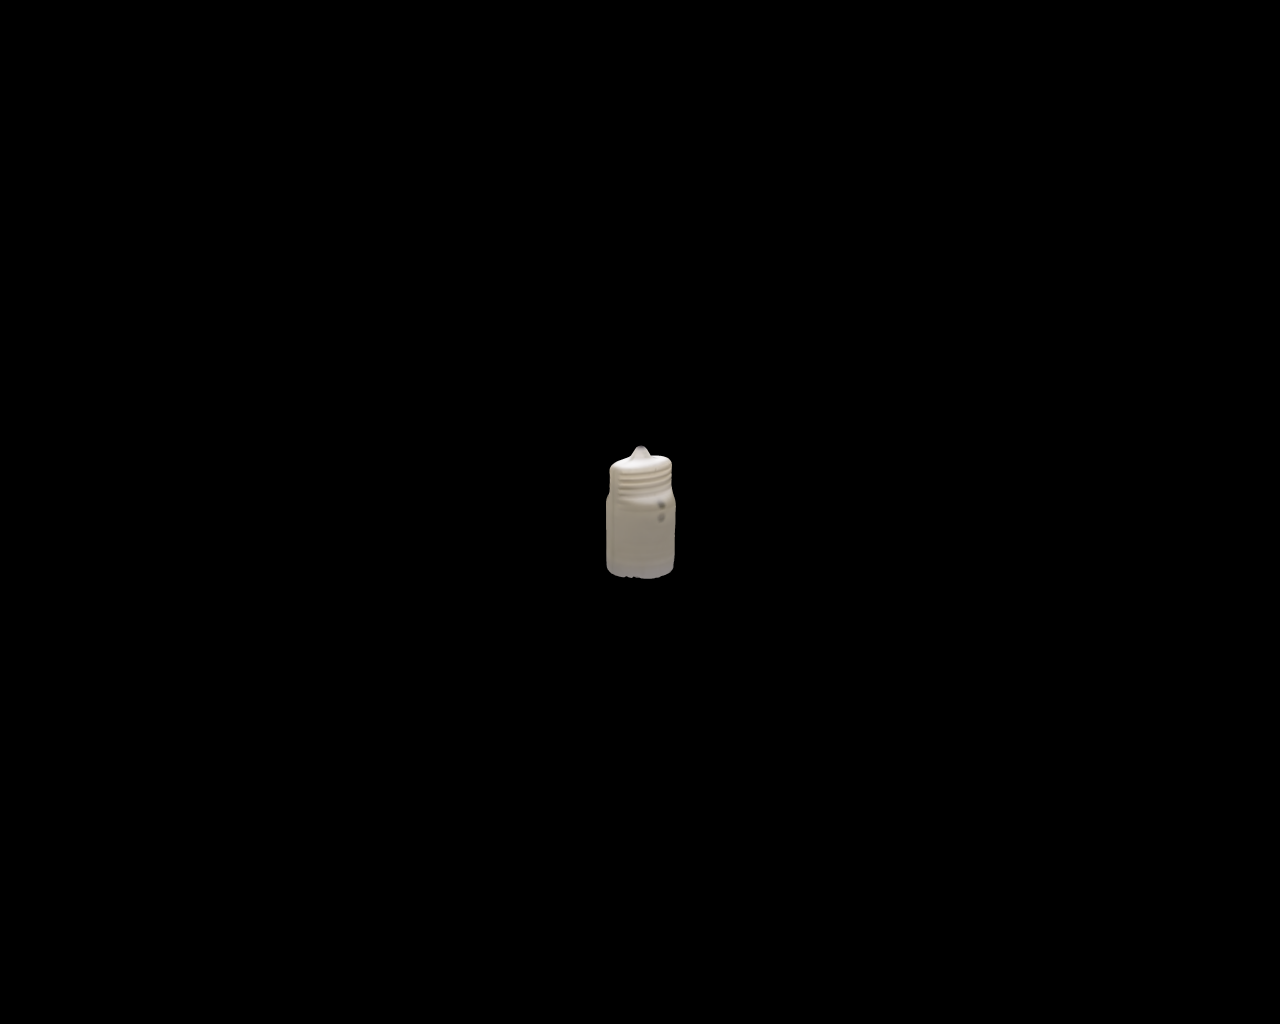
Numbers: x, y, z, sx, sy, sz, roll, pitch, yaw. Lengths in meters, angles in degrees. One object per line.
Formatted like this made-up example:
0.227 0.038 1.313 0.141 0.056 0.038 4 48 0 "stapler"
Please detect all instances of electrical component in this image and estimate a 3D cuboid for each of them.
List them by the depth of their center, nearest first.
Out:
0.001 -0.003 0.650 0.043 0.080 0.043 0 17 0 "electrical component"
